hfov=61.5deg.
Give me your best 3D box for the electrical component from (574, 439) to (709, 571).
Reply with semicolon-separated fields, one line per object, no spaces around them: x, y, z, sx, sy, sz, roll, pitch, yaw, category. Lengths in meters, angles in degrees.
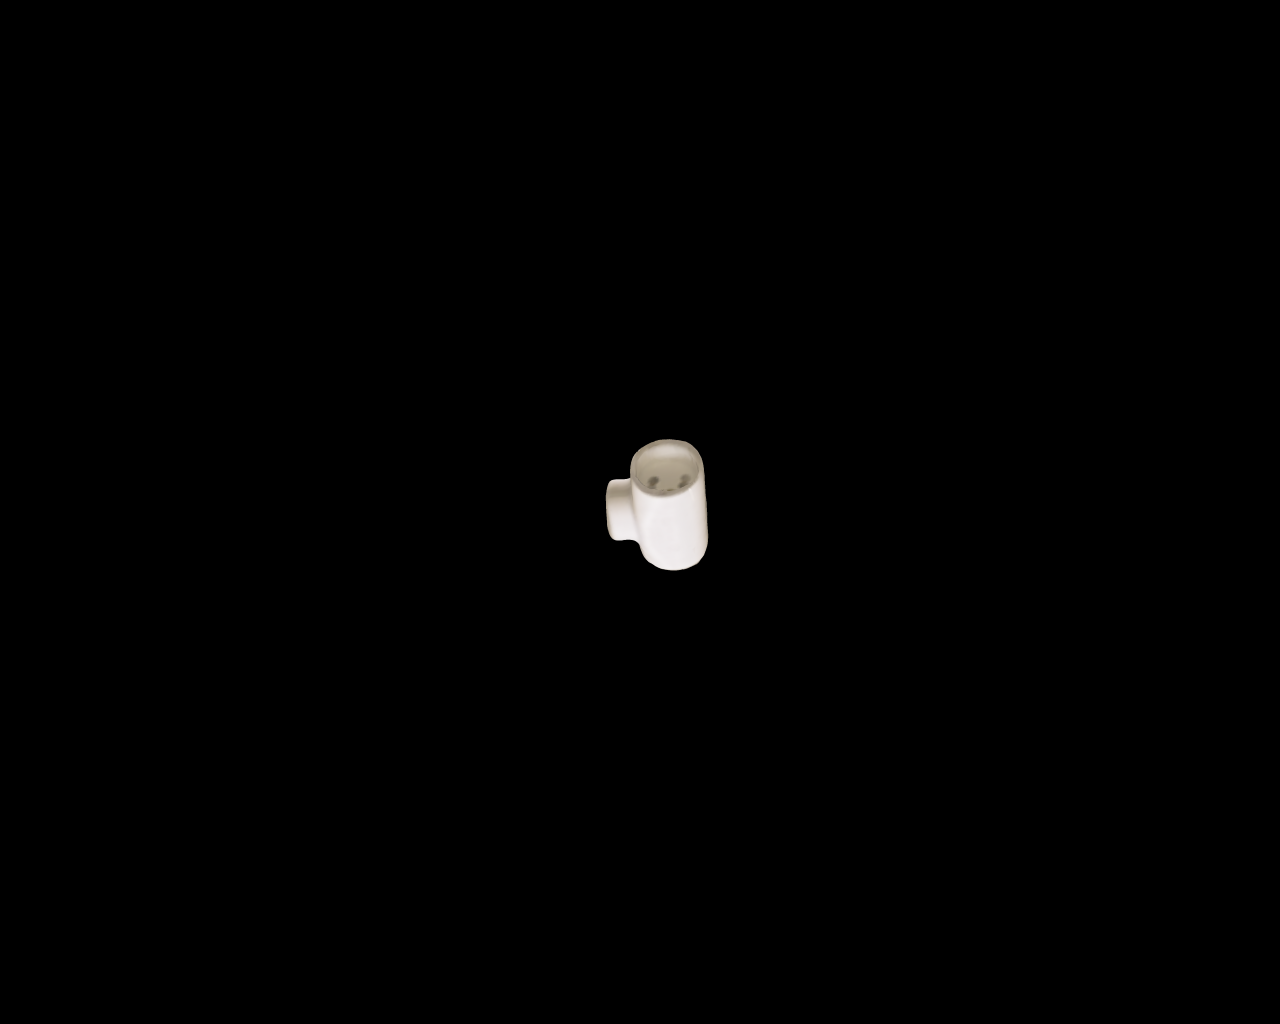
0.001;-0.003;0.650;0.079;0.044;0.077;-3;-37;4;electrical component
